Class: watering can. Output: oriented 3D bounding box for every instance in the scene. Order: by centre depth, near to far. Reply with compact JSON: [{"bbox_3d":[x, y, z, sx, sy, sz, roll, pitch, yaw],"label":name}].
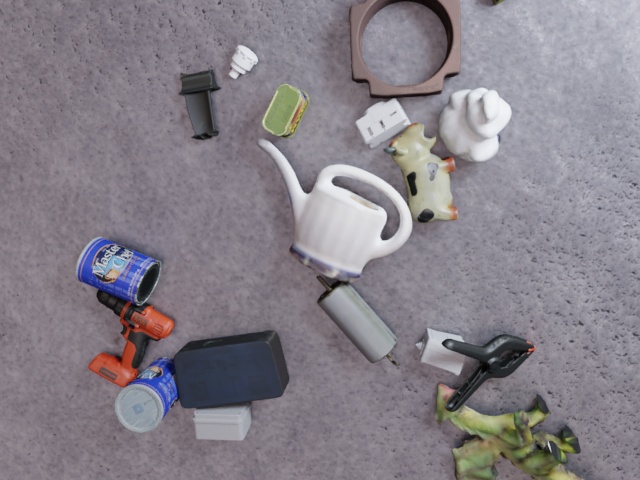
[{"bbox_3d":[0.003,-0.051,1.018,0.348,0.105,0.222,24,102,8],"label":"watering can"}]

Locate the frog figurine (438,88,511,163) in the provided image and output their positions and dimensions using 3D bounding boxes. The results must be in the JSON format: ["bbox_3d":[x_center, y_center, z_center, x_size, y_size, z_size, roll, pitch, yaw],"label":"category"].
[{"bbox_3d":[0.278,-0.206,0.929,0.122,0.161,0.137,-14,97,11],"label":"frog figurine"}]

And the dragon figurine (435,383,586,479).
[{"bbox_3d":[0.391,0.451,1.054,0.239,0.124,0.410,-39,90,29],"label":"dragon figurine"}]
